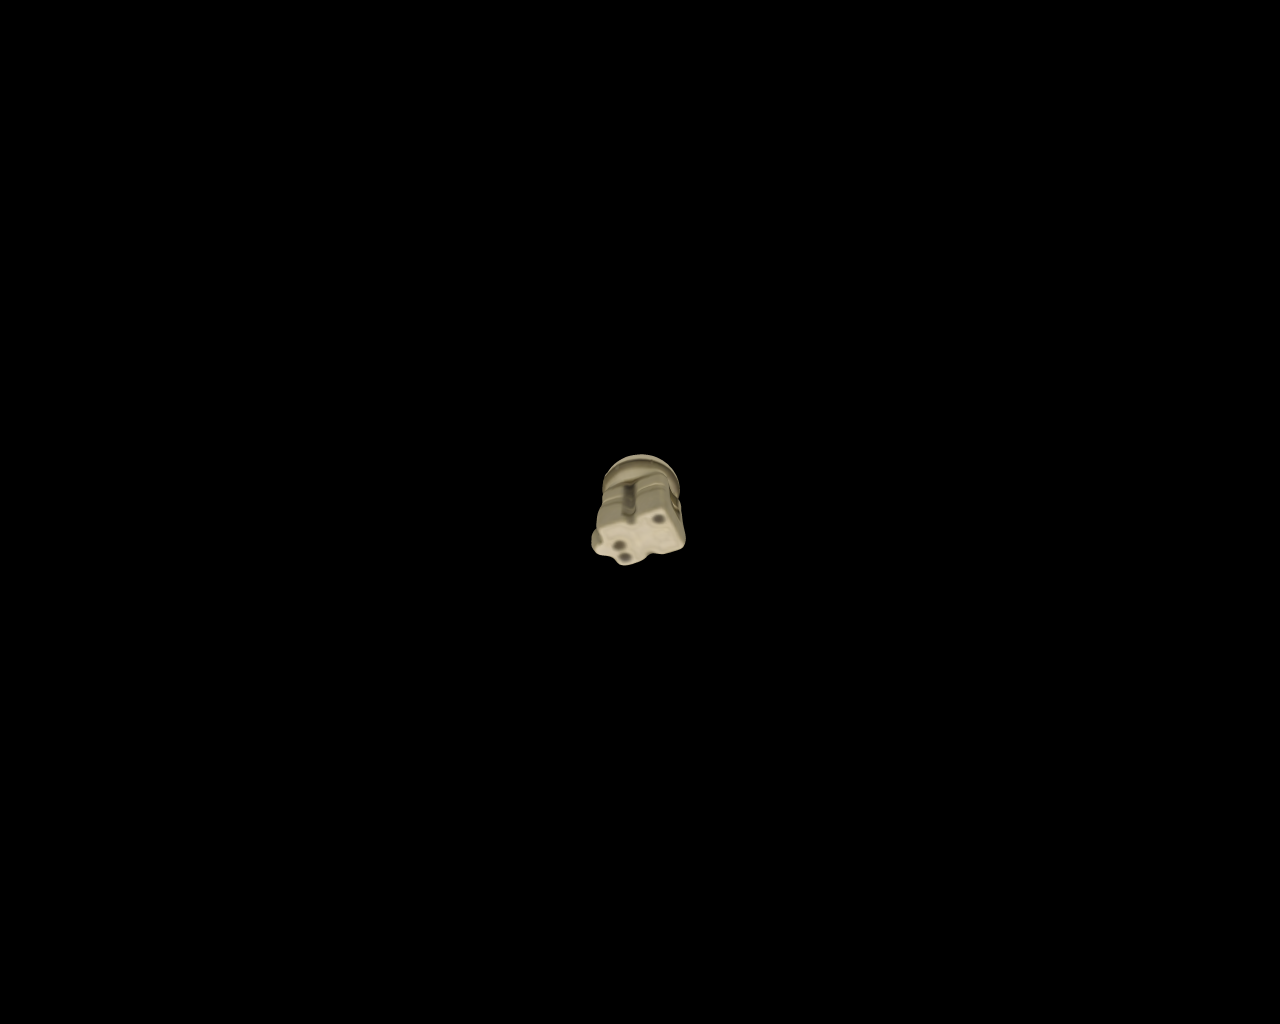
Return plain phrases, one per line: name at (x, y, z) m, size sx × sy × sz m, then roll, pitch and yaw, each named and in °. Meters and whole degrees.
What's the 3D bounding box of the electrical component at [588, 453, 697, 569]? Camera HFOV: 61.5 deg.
electrical component at (0.001, -0.003, 0.650) m, size 0.066 × 0.048 × 0.055 m, roll -17°, pitch 39°, yaw 14°
